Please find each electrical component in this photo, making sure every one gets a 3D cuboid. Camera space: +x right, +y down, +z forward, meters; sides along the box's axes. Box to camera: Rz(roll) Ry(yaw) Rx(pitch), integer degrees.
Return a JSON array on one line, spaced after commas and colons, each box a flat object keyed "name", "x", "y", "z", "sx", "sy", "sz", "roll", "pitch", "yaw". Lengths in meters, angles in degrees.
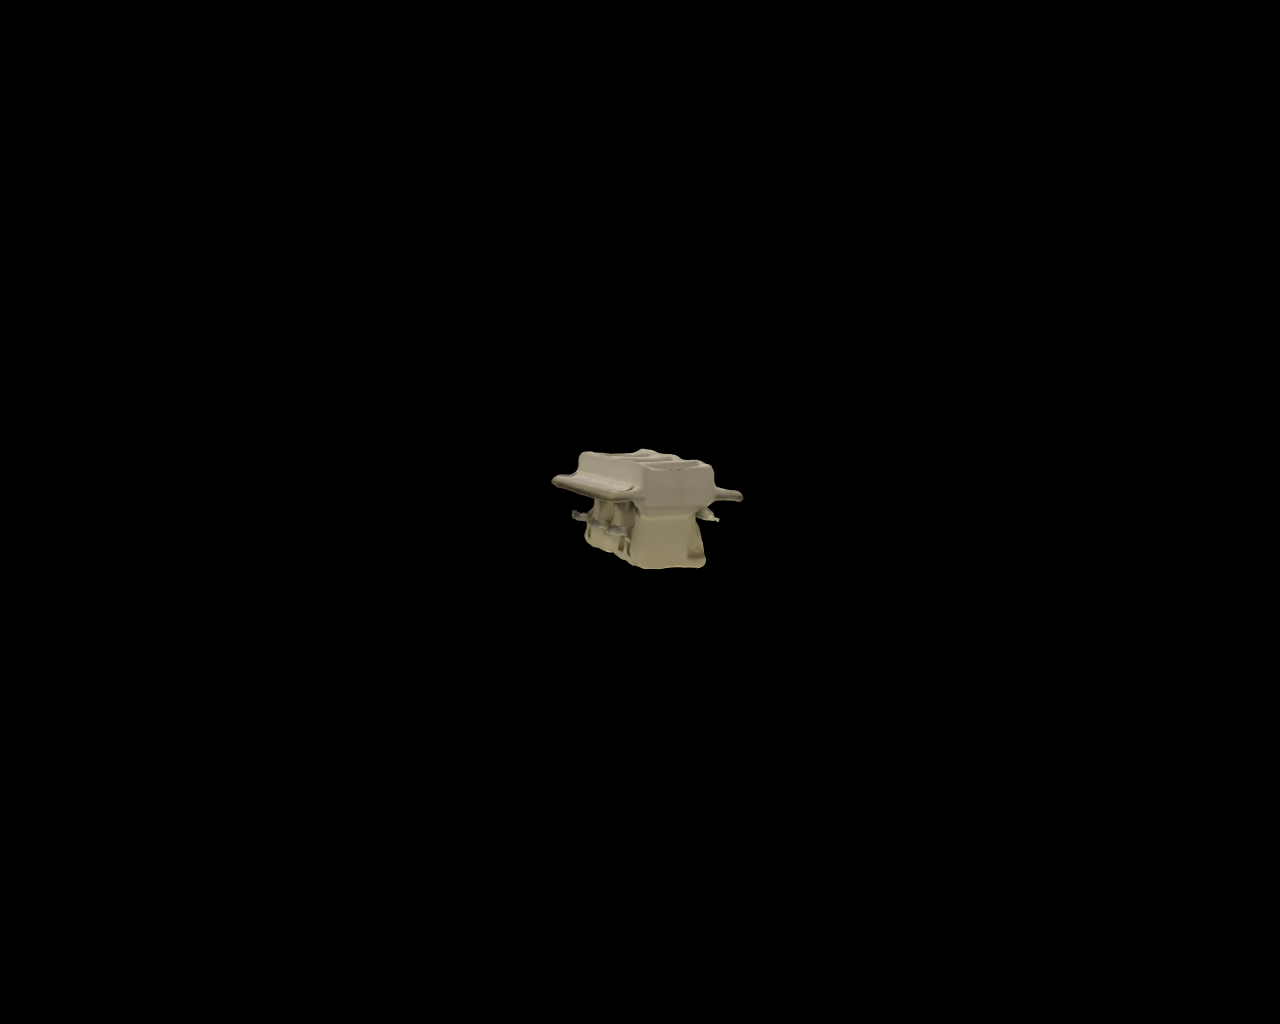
[{"name": "electrical component", "x": 0.001, "y": -0.003, "z": 0.650, "sx": 0.079, "sy": 0.063, "sz": 0.121, "roll": -3, "pitch": 8, "yaw": -19}]
